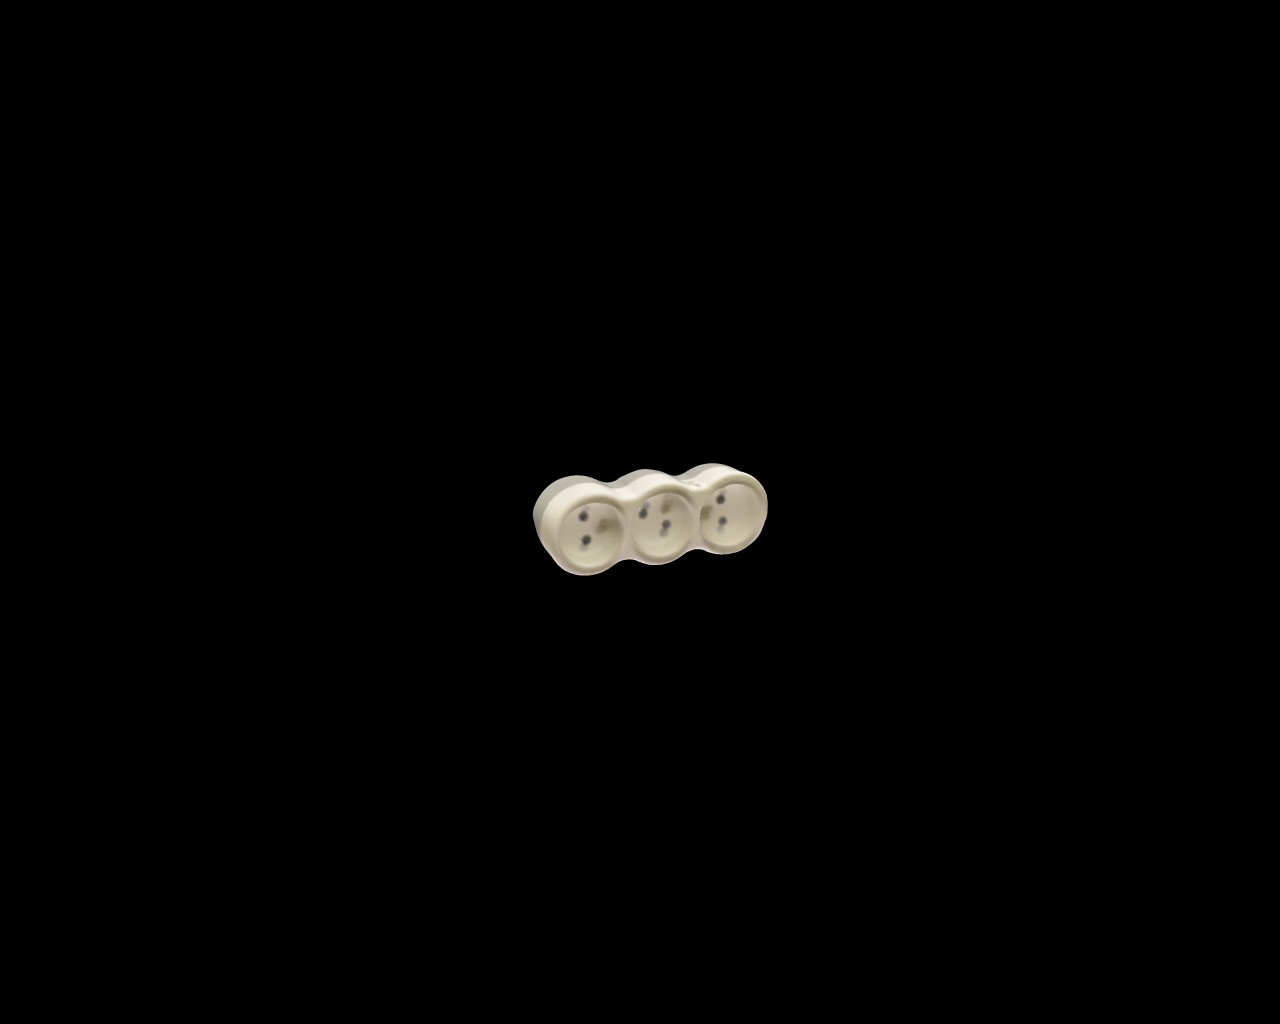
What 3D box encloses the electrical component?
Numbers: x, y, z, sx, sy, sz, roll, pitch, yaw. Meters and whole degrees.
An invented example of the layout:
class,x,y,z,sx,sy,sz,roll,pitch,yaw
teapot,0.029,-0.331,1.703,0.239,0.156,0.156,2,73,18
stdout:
class,x,y,z,sx,sy,sz,roll,pitch,yaw
electrical component,0.001,-0.003,0.650,0.138,0.052,0.074,-7,20,-20
